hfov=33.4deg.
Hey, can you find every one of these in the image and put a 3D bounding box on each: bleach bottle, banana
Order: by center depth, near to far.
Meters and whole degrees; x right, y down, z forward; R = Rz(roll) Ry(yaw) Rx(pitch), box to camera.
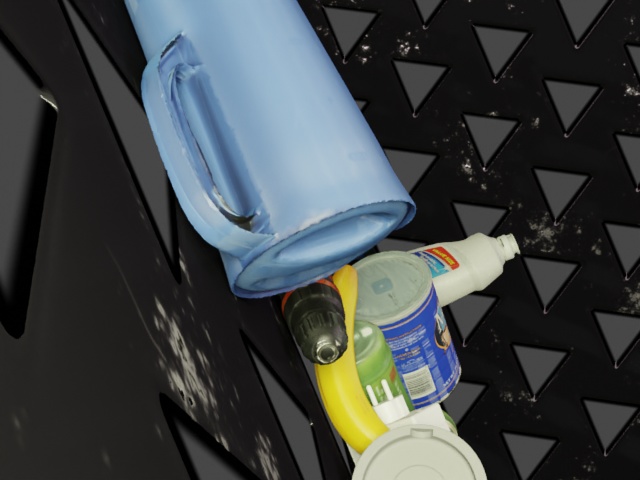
[{"bbox_3d":[0.029,0.117,0.950,0.037,0.069,0.198,110,-37,-62],"label":"banana"},{"bbox_3d":[0.122,0.048,1.318,0.102,0.251,0.068,-108,174,-55],"label":"bleach bottle"}]

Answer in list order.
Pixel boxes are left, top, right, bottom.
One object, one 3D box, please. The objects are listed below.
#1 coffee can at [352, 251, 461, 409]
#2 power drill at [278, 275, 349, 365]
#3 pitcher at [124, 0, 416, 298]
[{"bbox_3d":[0.082,0.096,1.110,0.103,0.103,0.140,-108,177,-53],"label":"coffee can"},{"bbox_3d":[-0.033,-0.004,0.891,0.184,0.057,0.187,-115,-176,-64],"label":"power drill"},{"bbox_3d":[-0.049,-0.092,0.720,0.149,0.145,0.243,98,-32,-72],"label":"pitcher"}]
